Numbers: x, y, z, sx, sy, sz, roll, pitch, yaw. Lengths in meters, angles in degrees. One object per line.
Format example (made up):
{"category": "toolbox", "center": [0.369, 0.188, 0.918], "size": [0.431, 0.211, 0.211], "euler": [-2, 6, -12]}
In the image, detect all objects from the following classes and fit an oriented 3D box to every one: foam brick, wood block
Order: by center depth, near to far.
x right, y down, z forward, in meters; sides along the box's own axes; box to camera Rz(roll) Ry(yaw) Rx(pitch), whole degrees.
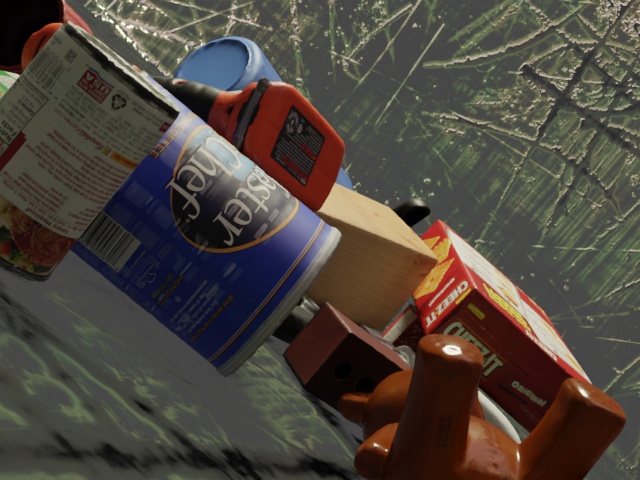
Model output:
{"category": "foam brick", "center": [0.022, 0.092, 0.754], "size": [0.078, 0.053, 0.051], "euler": [37, 5, -30]}
{"category": "wood block", "center": [-0.006, 0.001, 0.922], "size": [0.205, 0.091, 0.090], "euler": [20, 22, -46]}

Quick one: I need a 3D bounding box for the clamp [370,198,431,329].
{"category": "clamp", "center": [0.027, 0.017, 1.075], "size": [0.036, 0.164, 0.210], "euler": [21, 5, -34]}

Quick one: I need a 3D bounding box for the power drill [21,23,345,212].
{"category": "power drill", "center": [-0.081, -0.073, 0.709], "size": [0.188, 0.057, 0.184], "euler": [16, -9, 28]}

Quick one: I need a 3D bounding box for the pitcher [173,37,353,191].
{"category": "pitcher", "center": [-0.066, -0.097, 1.181], "size": [0.149, 0.145, 0.242], "euler": [39, -12, 43]}

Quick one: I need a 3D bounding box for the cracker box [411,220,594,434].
{"category": "cracker box", "center": [0.162, 0.083, 1.015], "size": [0.164, 0.072, 0.213], "euler": [41, 12, -13]}

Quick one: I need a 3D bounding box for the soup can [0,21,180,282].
{"category": "soup can", "center": [-0.121, -0.041, 0.492], "size": [0.068, 0.102, 0.068], "euler": [40, 4, -3]}

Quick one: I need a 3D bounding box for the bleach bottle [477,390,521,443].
{"category": "bleach bottle", "center": [0.121, 0.156, 0.926], "size": [0.102, 0.068, 0.250], "euler": [43, 2, 9]}

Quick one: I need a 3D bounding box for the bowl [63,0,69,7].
{"category": "bowl", "center": [-0.238, -0.171, 1.054], "size": [0.162, 0.055, 0.162], "euler": [54, -4, 5]}

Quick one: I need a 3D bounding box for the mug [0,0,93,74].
{"category": "mug", "center": [-0.260, -0.177, 0.935], "size": [0.117, 0.093, 0.081], "euler": [5, -11, 14]}

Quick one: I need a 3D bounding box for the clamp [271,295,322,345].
{"category": "clamp", "center": [-0.017, 0.060, 0.839], "size": [0.171, 0.039, 0.120], "euler": [38, 0, -28]}

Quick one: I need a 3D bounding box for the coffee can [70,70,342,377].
{"category": "coffee can", "center": [-0.074, -0.008, 0.584], "size": [0.140, 0.103, 0.103], "euler": [40, 4, -5]}

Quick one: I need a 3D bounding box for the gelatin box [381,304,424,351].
{"category": "gelatin box", "center": [0.097, 0.117, 1.040], "size": [0.089, 0.073, 0.030], "euler": [39, 6, -27]}
